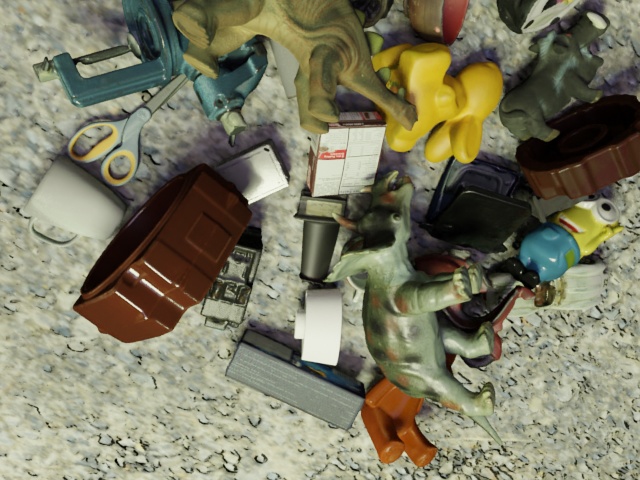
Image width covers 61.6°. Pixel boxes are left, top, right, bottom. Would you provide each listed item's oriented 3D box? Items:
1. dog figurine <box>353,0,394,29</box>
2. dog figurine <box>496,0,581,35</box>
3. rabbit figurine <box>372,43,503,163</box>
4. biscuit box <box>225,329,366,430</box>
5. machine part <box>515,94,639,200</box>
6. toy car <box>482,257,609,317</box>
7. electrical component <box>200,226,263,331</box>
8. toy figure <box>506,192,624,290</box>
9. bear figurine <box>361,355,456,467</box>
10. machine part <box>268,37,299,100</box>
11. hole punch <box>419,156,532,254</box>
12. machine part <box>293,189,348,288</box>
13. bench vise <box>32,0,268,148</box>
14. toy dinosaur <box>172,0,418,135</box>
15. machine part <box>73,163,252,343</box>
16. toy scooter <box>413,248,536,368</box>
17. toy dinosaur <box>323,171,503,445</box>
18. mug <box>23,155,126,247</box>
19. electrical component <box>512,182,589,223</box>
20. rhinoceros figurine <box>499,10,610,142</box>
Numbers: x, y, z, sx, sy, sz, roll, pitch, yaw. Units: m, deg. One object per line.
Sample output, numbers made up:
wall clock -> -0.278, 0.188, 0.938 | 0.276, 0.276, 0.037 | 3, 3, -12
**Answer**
dog figurine -> 0.089, -0.363, 0.649 | 0.172, 0.121, 0.190 | -9, 122, -2
dog figurine -> 0.256, -0.391, 0.653 | 0.108, 0.191, 0.219 | -21, 79, -19
rabbit figurine -> 0.168, -0.180, 0.697 | 0.173, 0.122, 0.162 | -15, 102, -23
biscuit box -> -0.034, 0.206, 0.791 | 0.203, 0.059, 0.062 | 26, 101, -3
machine part -> 0.348, -0.120, 0.705 | 0.179, 0.179, 0.056 | -33, 110, 3
toy car -> 0.348, 0.073, 0.822 | 0.202, 0.056, 0.073 | -6, 107, -5
electrical component -> -0.120, 0.051, 0.723 | 0.058, 0.115, 0.134 | 16, 102, -10
toy figure -> 0.349, 0.000, 0.776 | 0.180, 0.089, 0.082 | -39, 80, -8
bear figurine -> 0.152, 0.223, 0.808 | 0.120, 0.132, 0.196 | 28, 107, -39
machine part -> -0.031, -0.266, 0.661 | 0.079, 0.079, 0.243 | -19, 108, -2
hole punch -> 0.220, -0.051, 0.763 | 0.142, 0.092, 0.115 | 13, 139, -14
machine part -> -0.002, -0.002, 0.765 | 0.084, 0.039, 0.138 | 1, 104, -17
bench vise -> -0.191, -0.200, 0.615 | 0.241, 0.129, 0.223 | -25, 97, -24
toy dinosaur -> -0.069, -0.262, 0.553 | 0.471, 0.105, 0.198 | 30, 78, -20
machine part -> -0.188, 0.015, 0.639 | 0.087, 0.201, 0.201 | 41, 53, -23
toy scooter -> 0.221, 0.079, 0.768 | 0.135, 0.075, 0.184 | -39, 79, 17
toy dinosaur -> 0.122, 0.121, 0.705 | 0.192, 0.131, 0.404 | -3, 113, 28
mug -> -0.314, -0.037, 0.690 | 0.107, 0.081, 0.109 | 30, 95, -24
electrical component -> 0.344, -0.079, 0.770 | 0.119, 0.075, 0.047 | -30, 108, -2
rhinoceros figurine -> 0.315, -0.219, 0.722 | 0.112, 0.073, 0.190 | 42, 90, -16
